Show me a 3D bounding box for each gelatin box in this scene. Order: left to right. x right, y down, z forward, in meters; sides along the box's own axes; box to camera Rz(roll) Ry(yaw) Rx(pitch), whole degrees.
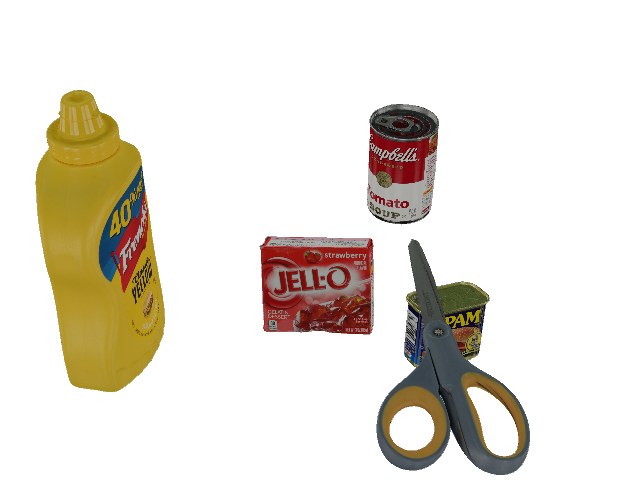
[{"bbox_3d":[-0.002,0.036,0.851,0.089,0.073,0.030,1,17,8],"label":"gelatin box"}]

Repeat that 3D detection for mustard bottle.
[{"bbox_3d":[-0.136,-0.005,0.657,0.058,0.192,0.096,8,38,11],"label":"mustard bottle"}]

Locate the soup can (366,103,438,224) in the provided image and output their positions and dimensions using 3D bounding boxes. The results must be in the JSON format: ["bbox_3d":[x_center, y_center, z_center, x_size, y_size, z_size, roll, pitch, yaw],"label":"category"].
[{"bbox_3d":[0.081,-0.076,1.070,0.068,0.102,0.068,0,37,0],"label":"soup can"}]

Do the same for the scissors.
[{"bbox_3d":[0.059,0.071,0.666,0.096,0.016,0.202,-15,41,-15],"label":"scissors"}]

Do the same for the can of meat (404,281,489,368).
[{"bbox_3d":[0.154,0.106,1.324,0.101,0.084,0.057,-10,30,-25],"label":"can of meat"}]
